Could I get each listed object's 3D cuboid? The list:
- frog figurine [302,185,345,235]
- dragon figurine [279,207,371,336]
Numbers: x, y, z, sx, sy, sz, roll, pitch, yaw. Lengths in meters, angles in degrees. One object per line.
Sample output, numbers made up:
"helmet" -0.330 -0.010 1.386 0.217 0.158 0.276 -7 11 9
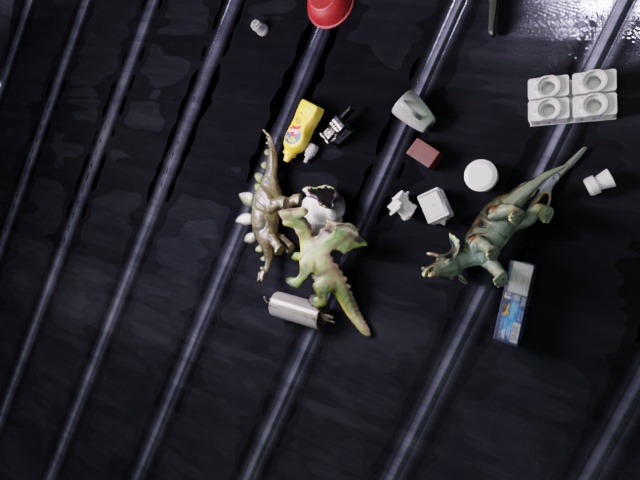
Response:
"frog figurine" 0.005 -0.076 1.504 0.138 0.155 0.125 25 46 19
"dragon figurine" 0.038 0.062 1.421 0.412 0.238 0.124 39 32 8
